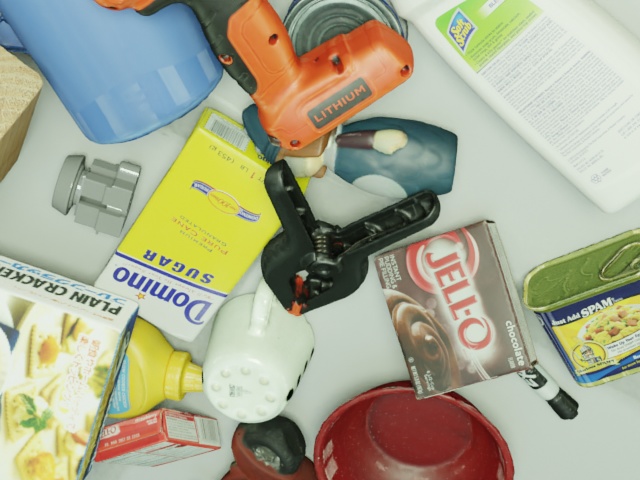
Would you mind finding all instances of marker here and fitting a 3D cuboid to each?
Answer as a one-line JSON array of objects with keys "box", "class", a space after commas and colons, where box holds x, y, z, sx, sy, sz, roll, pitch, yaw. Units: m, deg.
[{"box": [0.161, 0.099, 0.834, 0.020, 0.020, 0.121, -38, 106, 28], "class": "marker"}]

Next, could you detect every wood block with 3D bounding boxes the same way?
[{"box": [-0.257, -0.073, 0.719, 0.090, 0.090, 0.206, 37, 161, -10], "class": "wood block"}]

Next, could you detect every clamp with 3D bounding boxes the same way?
[{"box": [-0.005, 0.001, 0.757, 0.120, 0.039, 0.172, 21, 141, -16], "class": "clamp"}]

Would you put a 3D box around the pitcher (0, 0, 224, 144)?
[{"box": [-0.170, -0.182, 0.681, 0.149, 0.144, 0.242, 1, 127, 44], "class": "pitcher"}]

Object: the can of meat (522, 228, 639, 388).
[{"box": [0.212, 0.051, 0.774, 0.102, 0.057, 0.084, -23, 115, 24], "class": "can of meat"}]

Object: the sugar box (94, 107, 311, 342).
[{"box": [-0.092, -0.007, 0.812, 0.093, 0.048, 0.176, 32, 120, -9], "class": "sugar box"}]

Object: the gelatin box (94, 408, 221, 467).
[{"box": [-0.138, 0.168, 0.904, 0.073, 0.030, 0.089, -19, 158, 21], "class": "gelatin box"}]

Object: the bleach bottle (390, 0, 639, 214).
[{"box": [0.132, -0.134, 0.682, 0.250, 0.068, 0.103, 43, 115, -10], "class": "bleach bottle"}]

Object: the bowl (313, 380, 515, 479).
[{"box": [0.078, 0.170, 0.872, 0.162, 0.055, 0.162, 5, 121, 9], "class": "bowl"}]

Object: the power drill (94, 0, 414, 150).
[{"box": [-0.022, -0.155, 0.630, 0.185, 0.057, 0.187, -31, 127, 17], "class": "power drill"}]

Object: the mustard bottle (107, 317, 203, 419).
[{"box": [-0.184, 0.102, 0.887, 0.192, 0.058, 0.096, 9, 119, 7], "class": "mustard bottle"}]

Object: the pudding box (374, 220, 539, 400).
[{"box": [0.100, 0.051, 0.782, 0.090, 0.039, 0.113, -19, 85, 22], "class": "pudding box"}]

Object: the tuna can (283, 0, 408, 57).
[{"box": [0.016, -0.134, 0.720, 0.086, 0.033, 0.086, 4, 119, 7], "class": "tuna can"}]
